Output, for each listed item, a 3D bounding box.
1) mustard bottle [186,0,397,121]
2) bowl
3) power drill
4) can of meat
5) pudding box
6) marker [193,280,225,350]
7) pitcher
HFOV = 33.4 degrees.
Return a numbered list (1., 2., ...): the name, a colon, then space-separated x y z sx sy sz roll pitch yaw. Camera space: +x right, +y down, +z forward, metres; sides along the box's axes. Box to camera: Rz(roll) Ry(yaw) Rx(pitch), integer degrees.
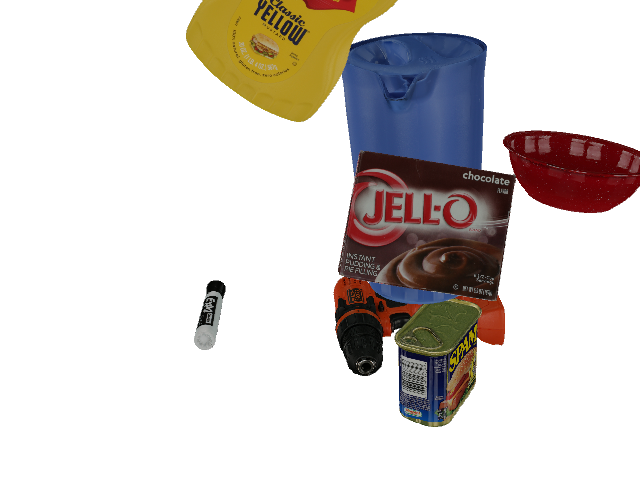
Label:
1. mustard bottle: 0.001 -0.160 0.614 0.192 0.096 0.058 -50 5 41
2. bowl: 0.271 -0.070 1.139 0.162 0.055 0.162 6 21 -2
3. power drill: 0.109 0.089 1.208 0.187 0.057 0.184 -3 27 -3
4. can of meat: 0.111 0.114 1.005 0.058 0.084 0.101 11 28 26
5. pudding box: 0.075 -0.010 0.754 0.113 0.090 0.039 9 -3 1
6. marker: -0.102 0.067 0.996 0.020 0.020 0.121 0 21 0
7. pitcher: 0.094 -0.072 1.014 0.149 0.243 0.145 -18 28 -26
